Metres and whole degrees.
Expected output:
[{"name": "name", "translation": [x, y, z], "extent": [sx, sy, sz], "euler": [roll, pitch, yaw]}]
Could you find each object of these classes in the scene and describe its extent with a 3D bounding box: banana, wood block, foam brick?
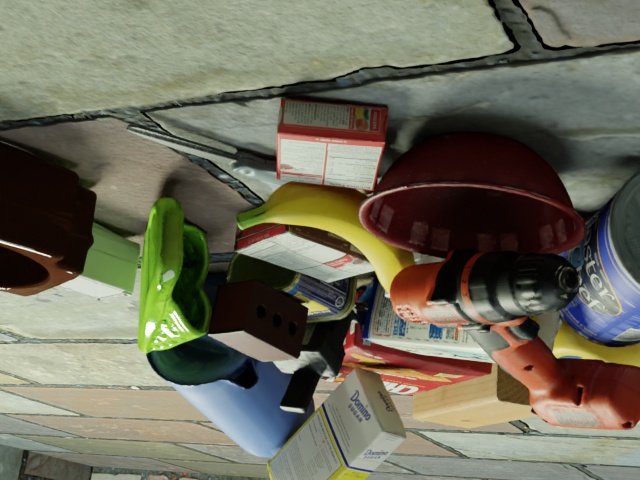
[{"name": "banana", "translation": [0.025, -0.006, 0.839], "extent": [0.070, 0.037, 0.197], "euler": [-32, 140, 31]}, {"name": "wood block", "translation": [0.200, 0.170, 1.295], "extent": [0.090, 0.090, 0.206], "euler": [13, 161, -20]}, {"name": "foam brick", "translation": [-0.057, 0.077, 0.995], "extent": [0.051, 0.053, 0.078], "euler": [-10, 150, 41]}]

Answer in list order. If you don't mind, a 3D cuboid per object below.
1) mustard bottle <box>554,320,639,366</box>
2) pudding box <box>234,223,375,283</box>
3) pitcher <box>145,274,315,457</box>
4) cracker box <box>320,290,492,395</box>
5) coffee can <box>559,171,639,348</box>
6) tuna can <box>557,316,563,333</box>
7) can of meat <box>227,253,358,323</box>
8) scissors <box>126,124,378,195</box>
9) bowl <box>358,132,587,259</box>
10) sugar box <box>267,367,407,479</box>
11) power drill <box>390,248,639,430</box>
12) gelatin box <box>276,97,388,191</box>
[{"name": "mustard bottle", "translation": [0.291, 0.109, 1.091], "extent": [0.192, 0.058, 0.096], "euler": [14, 177, 25]}, {"name": "pudding box", "translation": [-0.006, 0.001, 0.943], "extent": [0.113, 0.039, 0.090], "euler": [21, 158, -31]}, {"name": "pitcher", "translation": [-0.095, 0.146, 1.209], "extent": [0.145, 0.149, 0.242], "euler": [-6, 146, 16]}, {"name": "cracker box", "translation": [0.080, 0.126, 1.232], "extent": [0.164, 0.072, 0.214], "euler": [13, 162, -15]}, {"name": "coffee can", "translation": [0.240, 0.015, 0.789], "extent": [0.103, 0.103, 0.140], "euler": [8, 162, -3]}, {"name": "tuna can", "translation": [0.195, 0.074, 1.052], "extent": [0.086, 0.034, 0.086], "euler": [24, 173, 3]}, {"name": "can of meat", "translation": [-0.029, 0.042, 1.046], "extent": [0.102, 0.057, 0.083], "euler": [-10, 153, 40]}, {"name": "scissors", "translation": [-0.038, -0.059, 0.808], "extent": [0.096, 0.016, 0.201], "euler": [-13, 154, 42]}, {"name": "bowl", "translation": [0.109, -0.034, 0.764], "extent": [0.162, 0.055, 0.162], "euler": [6, 162, 2]}, {"name": "sugar box", "translation": [0.016, 0.234, 1.184], "extent": [0.048, 0.093, 0.176], "euler": [22, 121, -38]}, {"name": "power drill", "translation": [0.165, 0.073, 0.803], "extent": [0.187, 0.057, 0.185], "euler": [40, 158, -22]}, {"name": "gelatin box", "translation": [0.007, -0.066, 0.747], "extent": [0.073, 0.030, 0.089], "euler": [6, 162, 0]}]
